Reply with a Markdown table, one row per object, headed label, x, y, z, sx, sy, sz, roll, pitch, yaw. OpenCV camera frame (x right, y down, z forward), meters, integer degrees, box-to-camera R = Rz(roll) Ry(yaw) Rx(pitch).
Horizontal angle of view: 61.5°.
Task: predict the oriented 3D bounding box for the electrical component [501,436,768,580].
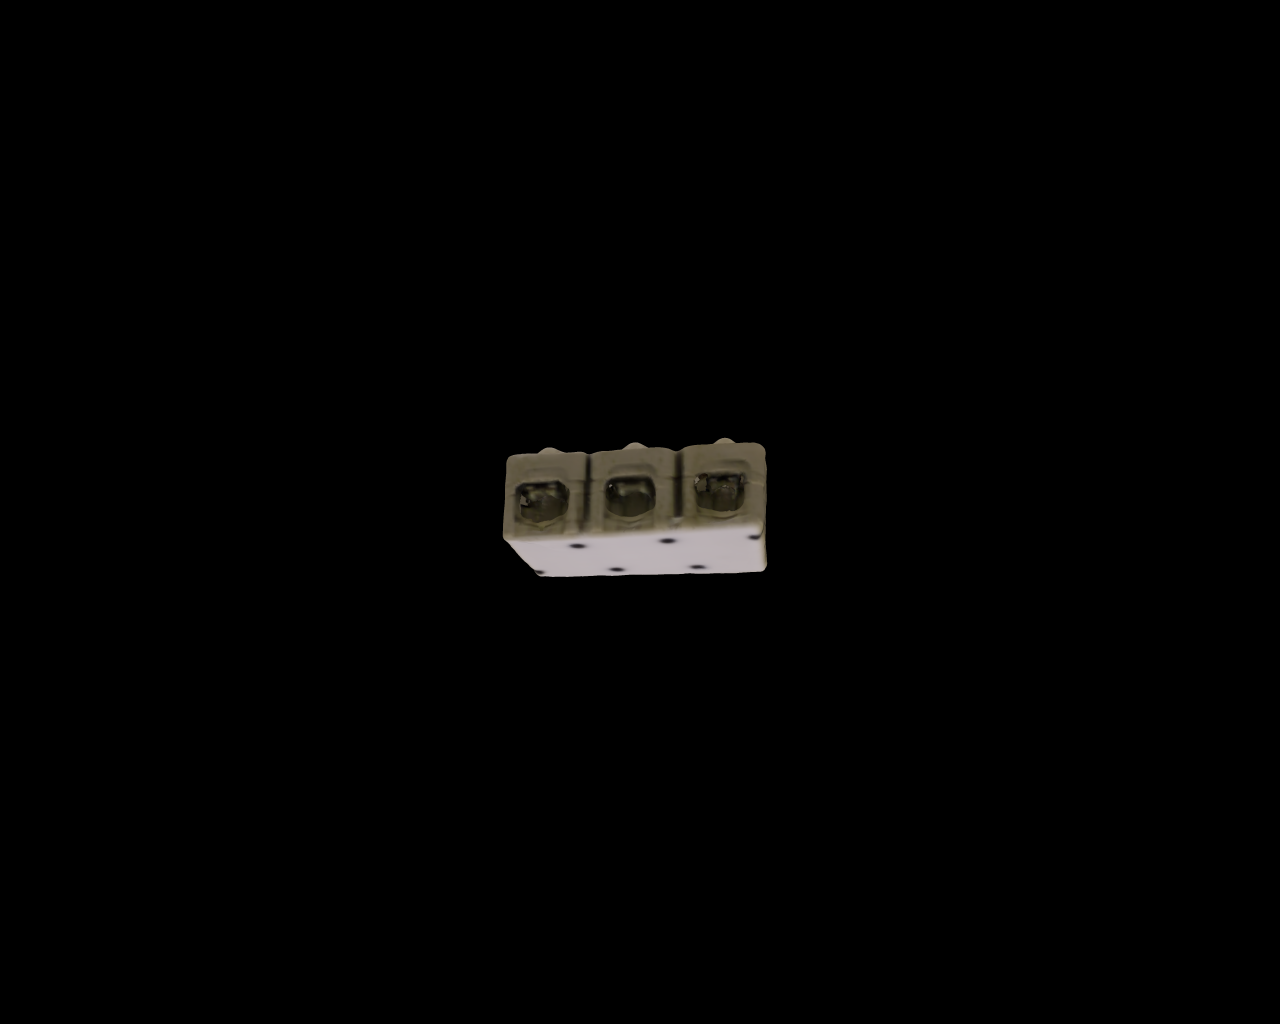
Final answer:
| label | x | y | z | sx | sy | sz | roll | pitch | yaw |
| --- | --- | --- | --- | --- | --- | --- | --- | --- | --- |
| electrical component | 0.001 | -0.003 | 0.650 | 0.150 | 0.062 | 0.089 | -2 | -19 | 7 |
